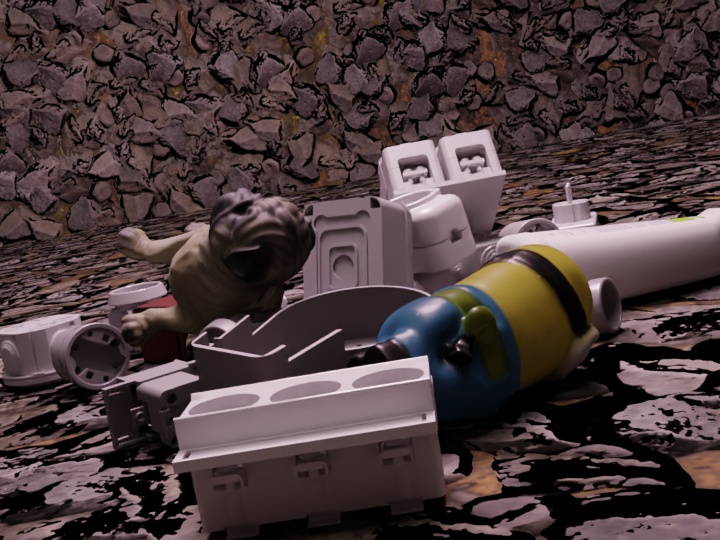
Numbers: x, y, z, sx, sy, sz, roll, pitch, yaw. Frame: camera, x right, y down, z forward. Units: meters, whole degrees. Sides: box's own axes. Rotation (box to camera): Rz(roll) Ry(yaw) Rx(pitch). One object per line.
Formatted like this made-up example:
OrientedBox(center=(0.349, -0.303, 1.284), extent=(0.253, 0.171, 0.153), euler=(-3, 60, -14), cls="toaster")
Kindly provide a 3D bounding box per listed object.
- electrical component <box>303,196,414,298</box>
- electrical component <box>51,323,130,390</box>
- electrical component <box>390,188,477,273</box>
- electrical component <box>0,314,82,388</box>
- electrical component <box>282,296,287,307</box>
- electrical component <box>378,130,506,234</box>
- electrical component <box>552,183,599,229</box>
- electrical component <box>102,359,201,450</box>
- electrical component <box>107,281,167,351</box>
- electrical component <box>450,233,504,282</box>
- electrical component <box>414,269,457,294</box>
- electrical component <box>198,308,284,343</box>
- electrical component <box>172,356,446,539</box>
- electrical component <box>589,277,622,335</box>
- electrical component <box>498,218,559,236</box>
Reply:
OrientedBox(center=(0.000, 0.000, 0.884), extent=(0.078, 0.113, 0.057), euler=(-5, -8, 30), cls="electrical component")
OrientedBox(center=(-0.227, 0.072, 0.901), extent=(0.055, 0.055, 0.047), euler=(-16, 7, -33), cls="electrical component")
OrientedBox(center=(0.049, -0.034, 0.943), extent=(0.054, 0.059, 0.095), euler=(-29, 16, -35), cls="electrical component")
OrientedBox(center=(-0.284, 0.072, 0.967), extent=(0.080, 0.051, 0.080), euler=(-10, 9, 2), cls="electrical component")
OrientedBox(center=(-0.097, 0.034, 1.029), extent=(0.043, 0.043, 0.062), euler=(-14, 8, -22), cls="electrical component")
OrientedBox(center=(0.075, -0.062, 1.073), extent=(0.105, 0.060, 0.186), euler=(-11, -26, -6), cls="electrical component")
OrientedBox(center=(0.218, -0.051, 1.100), extent=(0.047, 0.075, 0.083), euler=(-8, 9, 15), cls="electrical component")
OrientedBox(center=(-0.123, 0.088, 0.709), extent=(0.081, 0.042, 0.064), euler=(-16, 12, -34), cls="electrical component")
OrientedBox(center=(-0.213, 0.045, 1.046), extent=(0.078, 0.057, 0.058), euler=(-7, 9, 23), cls="electrical component")
OrientedBox(center=(0.093, -0.003, 1.023), extent=(0.100, 0.048, 0.100), euler=(-14, 10, -18), cls="electrical component")
OrientedBox(center=(0.049, 0.023, 0.937), extent=(0.044, 0.044, 0.065), euler=(-1, 17, 46), cls="electrical component")
OrientedBox(center=(-0.084, 0.060, 0.795), extent=(0.078, 0.058, 0.057), euler=(-3, 8, 42), cls="electrical component")
OrientedBox(center=(-0.021, 0.087, 0.526), extent=(0.121, 0.063, 0.078), euler=(-10, 9, 4), cls="electrical component")
OrientedBox(center=(0.160, 0.029, 0.777), extent=(0.046, 0.040, 0.040), euler=(-12, 6, 34), cls="electrical component")
OrientedBox(center=(0.165, -0.022, 1.054), extent=(0.055, 0.055, 0.047), euler=(-13, 5, -18), cls="electrical component")
